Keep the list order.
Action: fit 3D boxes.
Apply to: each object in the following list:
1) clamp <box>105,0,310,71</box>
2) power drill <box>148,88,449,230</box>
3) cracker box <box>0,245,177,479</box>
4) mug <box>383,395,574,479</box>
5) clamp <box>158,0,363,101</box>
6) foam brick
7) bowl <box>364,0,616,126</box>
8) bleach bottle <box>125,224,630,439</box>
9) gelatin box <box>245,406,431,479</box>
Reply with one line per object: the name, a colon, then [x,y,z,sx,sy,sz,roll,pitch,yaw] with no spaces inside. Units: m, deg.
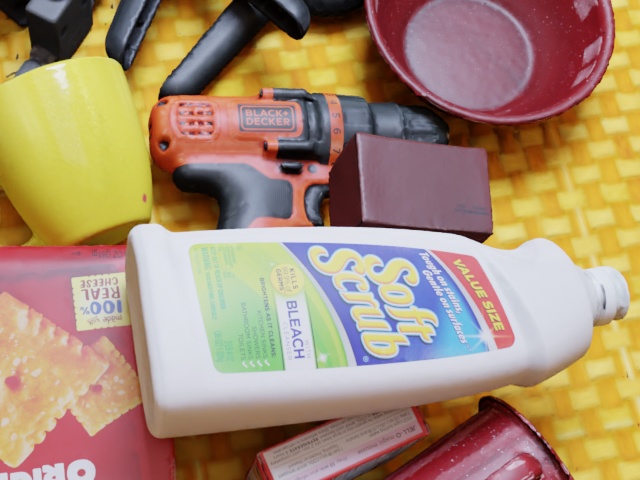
clamp: [-0.071,-0.181,0.649,0.120,0.039,0.171,-1,69,-11]
power drill: [-0.004,0.001,0.617,0.184,0.057,0.187,-1,68,-12]
cracker box: [-0.156,0.110,0.541,0.164,0.072,0.213,0,70,-9]
mug: [0.082,0.138,0.547,0.081,0.117,0.093,-32,73,-14]
clamp: [-0.036,-0.188,0.693,0.209,0.036,0.164,-23,74,-13]
foam brick: [0.048,-0.020,0.581,0.078,0.051,0.053,6,68,-18]
bowl: [0.102,-0.134,0.684,0.162,0.055,0.162,3,69,-8]
bleach bottle: [0.035,0.033,0.534,0.250,0.068,0.102,-6,67,-16]
gelatin box: [0.007,0.113,0.565,0.089,0.073,0.030,-22,74,-16]
